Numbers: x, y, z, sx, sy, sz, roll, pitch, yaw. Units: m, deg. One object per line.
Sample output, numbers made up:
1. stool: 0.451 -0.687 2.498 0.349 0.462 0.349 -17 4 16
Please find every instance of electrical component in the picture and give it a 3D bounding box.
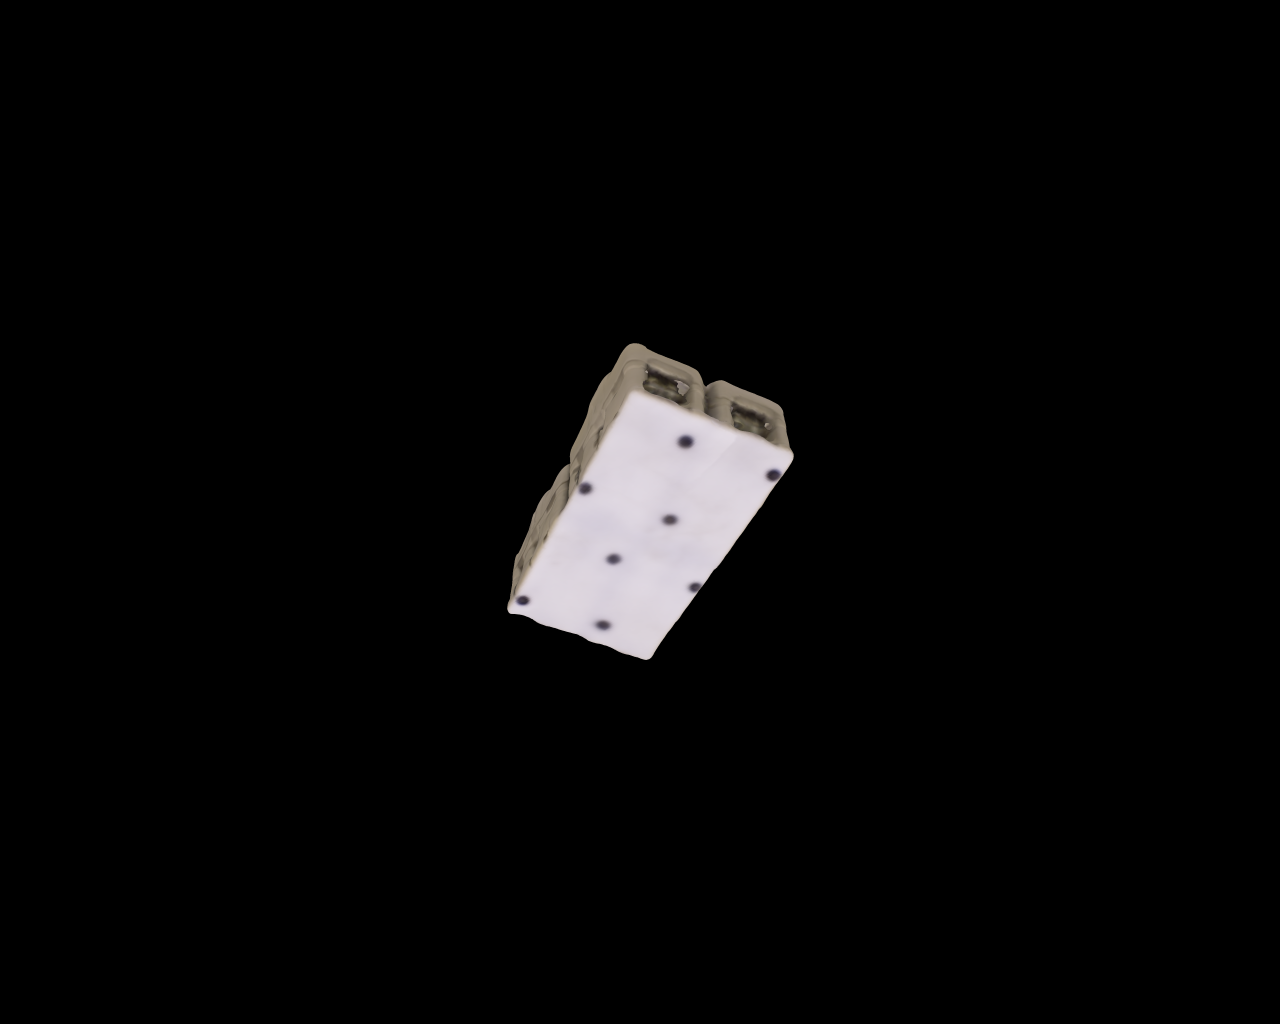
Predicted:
1. electrical component: 0.001 -0.003 0.650 0.105 0.186 0.060 21 36 -16
